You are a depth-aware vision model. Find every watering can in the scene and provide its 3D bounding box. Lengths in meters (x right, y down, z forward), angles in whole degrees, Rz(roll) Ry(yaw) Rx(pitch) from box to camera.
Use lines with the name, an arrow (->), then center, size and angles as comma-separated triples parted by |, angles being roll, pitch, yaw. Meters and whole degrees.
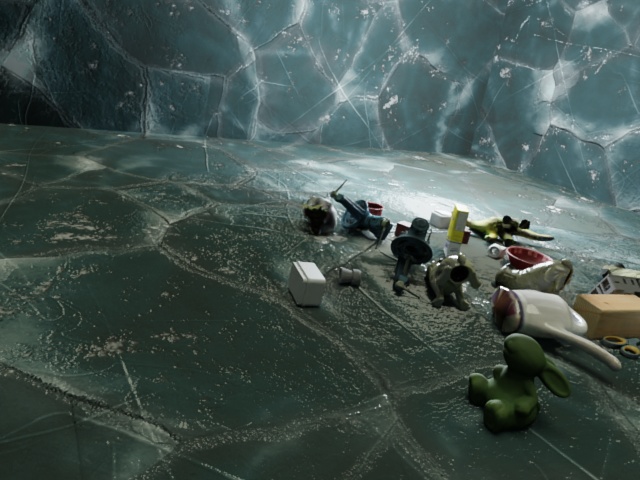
watering can -> 0.561, 0.203, 1.275 | 0.224, 0.102, 0.353 | 7, 19, -5

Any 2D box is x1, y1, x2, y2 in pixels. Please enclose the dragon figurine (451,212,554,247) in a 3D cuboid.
dragon figurine -> 0.709, -0.054, 2.075 | 0.409, 0.121, 0.245 | 12, 9, -22

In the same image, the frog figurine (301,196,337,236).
frog figurine -> 0.006, -0.091, 1.809 | 0.138, 0.121, 0.160 | 46, 14, 3
